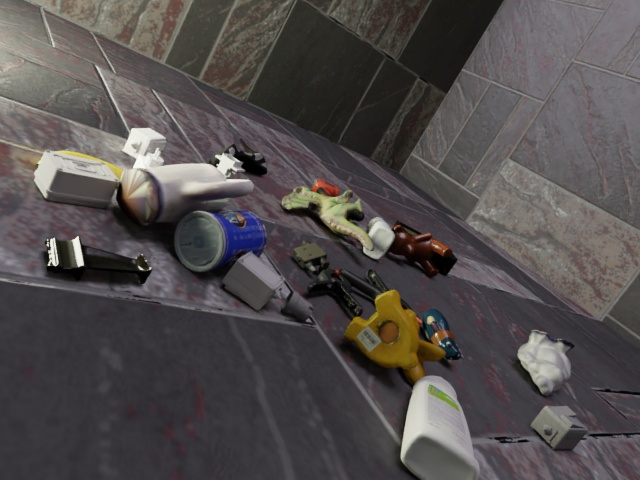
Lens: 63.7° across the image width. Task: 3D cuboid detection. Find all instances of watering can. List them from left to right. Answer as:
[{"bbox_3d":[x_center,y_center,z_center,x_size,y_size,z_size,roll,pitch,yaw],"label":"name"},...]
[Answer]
[{"bbox_3d":[-0.277,-0.090,0.980,0.226,0.103,0.348,-11,11,-40],"label":"watering can"}]

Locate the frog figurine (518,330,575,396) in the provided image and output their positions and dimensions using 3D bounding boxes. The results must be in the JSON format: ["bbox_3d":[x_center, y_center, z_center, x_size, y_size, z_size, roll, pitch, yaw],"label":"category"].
[{"bbox_3d":[0.554,0.319,1.270,0.136,0.120,0.163,35,50,-13],"label":"frog figurine"}]

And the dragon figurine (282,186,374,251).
[{"bbox_3d":[0.005,-0.076,1.512,0.242,0.120,0.417,8,20,-13],"label":"dragon figurine"}]
